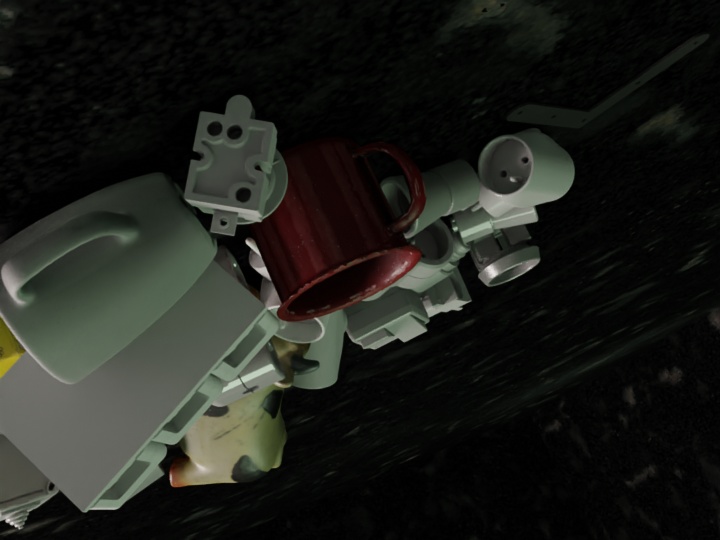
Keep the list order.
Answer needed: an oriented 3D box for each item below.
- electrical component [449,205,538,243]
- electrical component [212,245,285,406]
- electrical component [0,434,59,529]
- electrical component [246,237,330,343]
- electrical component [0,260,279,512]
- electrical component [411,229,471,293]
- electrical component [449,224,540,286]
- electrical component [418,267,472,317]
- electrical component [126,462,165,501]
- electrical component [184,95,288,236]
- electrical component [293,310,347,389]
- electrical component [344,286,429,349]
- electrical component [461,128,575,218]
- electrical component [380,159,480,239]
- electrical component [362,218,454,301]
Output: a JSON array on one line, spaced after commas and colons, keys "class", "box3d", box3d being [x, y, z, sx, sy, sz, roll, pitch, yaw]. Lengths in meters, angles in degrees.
[{"class": "electrical component", "box3d": [0.103, -0.048, 0.854, 0.065, 0.044, 0.044, -22, 166, 6]}, {"class": "electrical component", "box3d": [-0.097, 0.040, 0.719, 0.059, 0.095, 0.053, -25, 166, -1]}, {"class": "electrical component", "box3d": [-0.278, 0.154, 0.823, 0.062, 0.096, 0.061, -12, 164, -41]}, {"class": "electrical component", "box3d": [-0.046, -0.005, 0.709, 0.043, 0.077, 0.079, -15, 135, 36]}, {"class": "electrical component", "box3d": [-0.131, 0.055, 0.628, 0.150, 0.089, 0.061, -48, 168, -6]}, {"class": "electrical component", "box3d": [0.066, -0.013, 0.913, 0.078, 0.040, 0.040, -33, 164, 27]}, {"class": "electrical component", "box3d": [0.121, -0.022, 0.937, 0.078, 0.057, 0.058, -24, 165, -2]}, {"class": "electrical component", "box3d": [0.066, 0.023, 1.037, 0.064, 0.042, 0.081, -28, 165, 18]}, {"class": "electrical component", "box3d": [-0.195, 0.128, 0.856, 0.060, 0.108, 0.108, -29, 166, -12]}, {"class": "electrical component", "box3d": [-0.062, -0.049, 0.547, 0.048, 0.066, 0.055, 9, 174, 3]}, {"class": "electrical component", "box3d": [-0.034, 0.049, 0.901, 0.043, 0.077, 0.079, 7, -160, 15]}, {"class": "electrical component", "box3d": [0.022, 0.036, 0.971, 0.062, 0.061, 0.096, -27, 165, 9]}, {"class": "electrical component", "box3d": [0.109, -0.065, 0.791, 0.079, 0.044, 0.077, -33, 163, 28]}, {"class": "electrical component", "box3d": [0.051, -0.053, 0.750, 0.065, 0.044, 0.044, -22, 166, -29]}, {"class": "electrical component", "box3d": [0.000, 0.000, 0.825, 0.138, 0.052, 0.074, -15, 163, -35]}]
